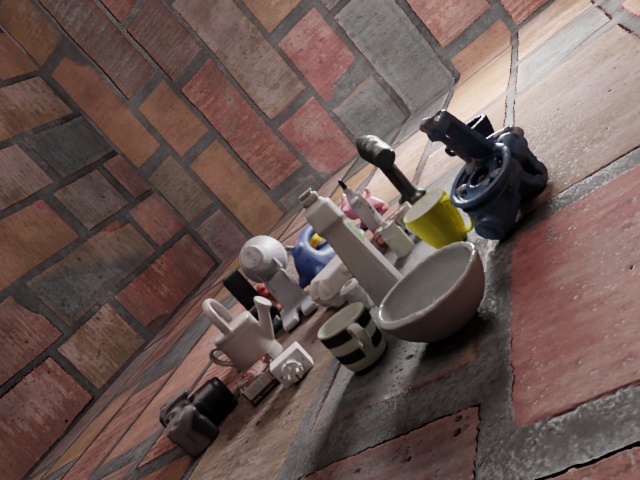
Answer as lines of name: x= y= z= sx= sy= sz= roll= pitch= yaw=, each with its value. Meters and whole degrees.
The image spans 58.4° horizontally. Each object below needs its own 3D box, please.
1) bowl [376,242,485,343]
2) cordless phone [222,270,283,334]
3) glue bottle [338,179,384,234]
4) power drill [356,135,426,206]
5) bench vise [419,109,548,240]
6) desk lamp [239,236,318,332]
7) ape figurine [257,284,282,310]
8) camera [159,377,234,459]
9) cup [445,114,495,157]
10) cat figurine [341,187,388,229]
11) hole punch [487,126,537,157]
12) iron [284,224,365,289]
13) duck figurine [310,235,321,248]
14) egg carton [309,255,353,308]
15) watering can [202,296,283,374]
bowl: x=0.160 y=0.083 z=0.767 sx=0.167 sy=0.075 sz=0.167 roll=-40 pitch=10 yaw=9
cordless phone: x=-0.194 y=0.176 z=1.413 sx=0.148 sy=0.185 sz=0.094 roll=-45 pitch=11 yaw=-21
glue bottle: x=0.102 y=-0.085 z=1.443 sx=0.037 sy=0.173 sz=0.078 roll=-38 pitch=10 yaw=17
power drill: x=0.176 y=-0.185 z=1.489 sx=0.075 sy=0.208 sz=0.229 roll=-41 pitch=10 yaw=3
bench vise: x=0.252 y=-0.132 z=0.920 sx=0.121 sy=0.220 sz=0.208 roll=-34 pitch=13 yaw=38
desk lamp: x=-0.109 y=0.089 z=1.383 sx=0.118 sy=0.213 sz=0.203 roll=-41 pitch=10 yaw=1
ape figurine: x=-0.140 y=0.156 z=1.571 sx=0.078 sy=0.092 sz=0.076 roll=-42 pitch=10 yaw=-2
camera: x=-0.244 y=0.338 z=1.144 sx=0.137 sy=0.101 sz=0.143 roll=-44 pitch=10 yaw=-14
cup: x=0.344 y=-0.207 z=1.266 sx=0.117 sy=0.095 sz=0.091 roll=-40 pitch=10 yaw=8
cat figurine: x=0.112 y=-0.095 z=1.618 sx=0.128 sy=0.118 sz=0.067 roll=-46 pitch=11 yaw=-24
hole punch: x=0.332 y=-0.141 z=1.036 sx=0.108 sy=0.091 sz=0.101 roll=-36 pitch=11 yaw=28
iron: x=0.014 y=0.005 z=1.487 sx=0.118 sy=0.141 sz=0.259 roll=-31 pitch=14 yaw=47
duck figurine: x=-0.002 y=0.004 z=1.722 sx=0.104 sy=0.086 sz=0.077 roll=-42 pitch=10 yaw=-4
egg carton: x=0.046 y=0.081 z=1.239 sx=0.150 sy=0.069 sz=0.107 roll=-46 pitch=11 yaw=-24
watering can: x=-0.173 y=0.193 z=1.227 sx=0.173 sy=0.194 sz=0.100 roll=-44 pitch=10 yaw=-15
